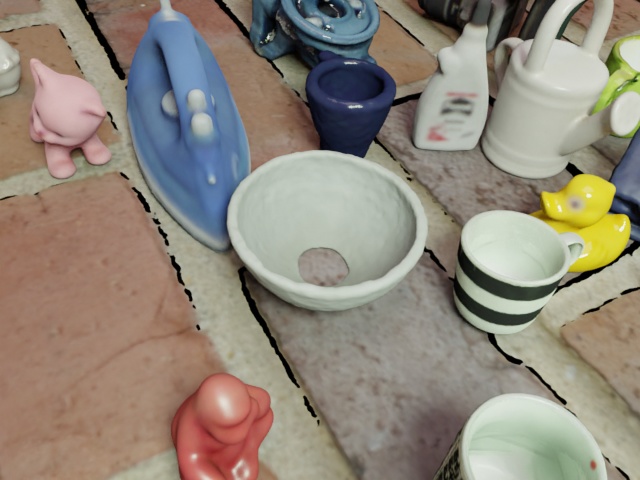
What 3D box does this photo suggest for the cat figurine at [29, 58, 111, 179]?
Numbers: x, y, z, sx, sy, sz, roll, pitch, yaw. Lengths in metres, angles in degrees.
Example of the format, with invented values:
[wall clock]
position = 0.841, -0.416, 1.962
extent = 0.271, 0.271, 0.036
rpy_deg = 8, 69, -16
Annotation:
[cat figurine]
position = -0.251, -0.129, 0.558
extent = 0.067, 0.118, 0.127
rpy_deg = -27, 56, -26

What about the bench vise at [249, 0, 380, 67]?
[bench vise]
position = -0.019, -0.297, 0.665
extent = 0.207, 0.220, 0.122
rpy_deg = 21, 50, 13

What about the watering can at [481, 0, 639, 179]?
[watering can]
position = 0.247, -0.163, 0.588
extent = 0.172, 0.194, 0.101
rpy_deg = 34, 54, 23

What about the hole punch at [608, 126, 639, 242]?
[hole punch]
position = 0.347, -0.051, 0.567
extent = 0.108, 0.091, 0.101
rpy_deg = 28, 52, 19

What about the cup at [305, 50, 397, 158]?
[cup]
position = 0.023, -0.138, 0.610
extent = 0.092, 0.095, 0.117
rpy_deg = -16, 51, -19

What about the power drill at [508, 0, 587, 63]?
[power drill]
position = 0.312, -0.295, 0.704
extent = 0.230, 0.208, 0.075
rpy_deg = -6, 49, -11

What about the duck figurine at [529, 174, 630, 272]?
[duck figurine]
position = 0.244, -0.022, 0.534
extent = 0.104, 0.086, 0.077
rpy_deg = 2, 48, -3

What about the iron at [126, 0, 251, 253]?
[iron]
position = -0.124, -0.126, 0.552
extent = 0.119, 0.141, 0.257
rpy_deg = -13, 51, -16

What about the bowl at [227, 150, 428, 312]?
[bowl]
position = 0.005, 0.002, 0.496
extent = 0.167, 0.075, 0.167
rpy_deg = 3, 48, -3

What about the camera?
[camera]
position = 0.222, -0.357, 0.823
extent = 0.136, 0.101, 0.143
rpy_deg = 30, 52, 20

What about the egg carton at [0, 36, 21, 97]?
[egg carton]
position = -0.416, -0.191, 0.630
extent = 0.150, 0.069, 0.107
rpy_deg = 13, 48, 6

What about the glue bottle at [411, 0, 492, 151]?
[glue bottle]
position = 0.148, -0.170, 0.599
extent = 0.078, 0.173, 0.037
rpy_deg = -2, 48, -7

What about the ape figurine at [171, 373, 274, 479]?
[ape figurine]
position = -0.063, 0.120, 0.371
extent = 0.078, 0.092, 0.076
rpy_deg = -33, 59, -30
